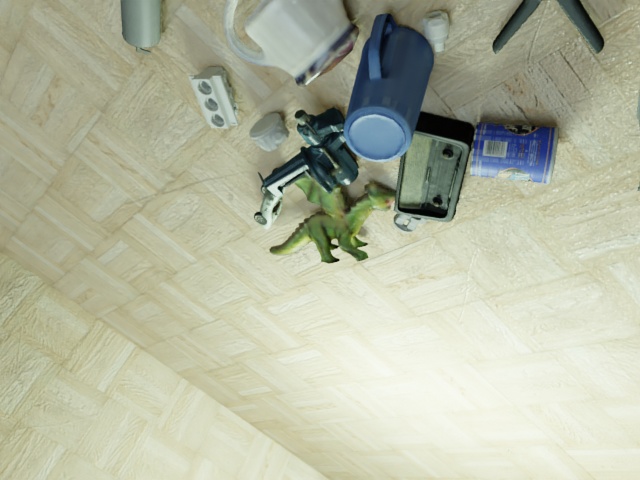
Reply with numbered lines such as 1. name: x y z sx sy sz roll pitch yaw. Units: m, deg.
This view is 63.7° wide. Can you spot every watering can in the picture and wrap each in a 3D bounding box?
1. watering can: -0.019 -0.407 0.883 0.222 0.106 0.343 42 129 -20

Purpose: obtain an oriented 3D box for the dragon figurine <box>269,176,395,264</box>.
1. dragon figurine: 0.004 -0.064 1.278 0.409 0.124 0.239 -4 115 29
